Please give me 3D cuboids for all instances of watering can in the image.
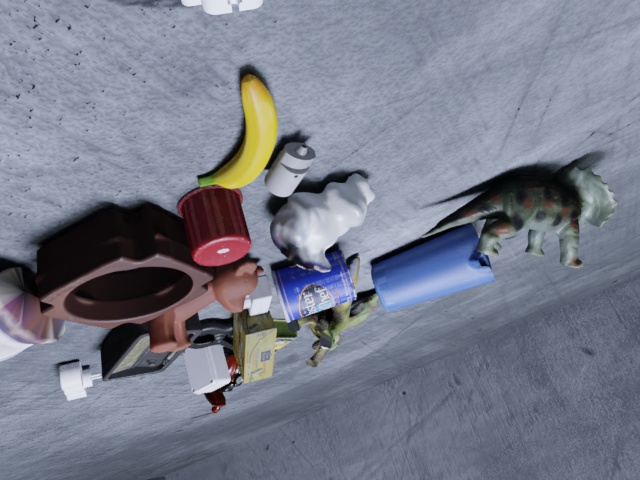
[{"bbox_3d":[-0.490,0.104,0.670,0.224,0.106,0.341,-20,156,-1],"label":"watering can"}]

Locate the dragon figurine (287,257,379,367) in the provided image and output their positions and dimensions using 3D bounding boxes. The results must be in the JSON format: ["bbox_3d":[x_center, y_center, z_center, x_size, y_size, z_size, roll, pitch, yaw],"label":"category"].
[{"bbox_3d":[0.064,0.161,1.235,0.245,0.123,0.402,-18,149,-48],"label":"dragon figurine"}]

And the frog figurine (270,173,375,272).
[{"bbox_3d":[0.002,-0.039,0.784,0.136,0.124,0.159,26,93,-46],"label":"frog figurine"}]
